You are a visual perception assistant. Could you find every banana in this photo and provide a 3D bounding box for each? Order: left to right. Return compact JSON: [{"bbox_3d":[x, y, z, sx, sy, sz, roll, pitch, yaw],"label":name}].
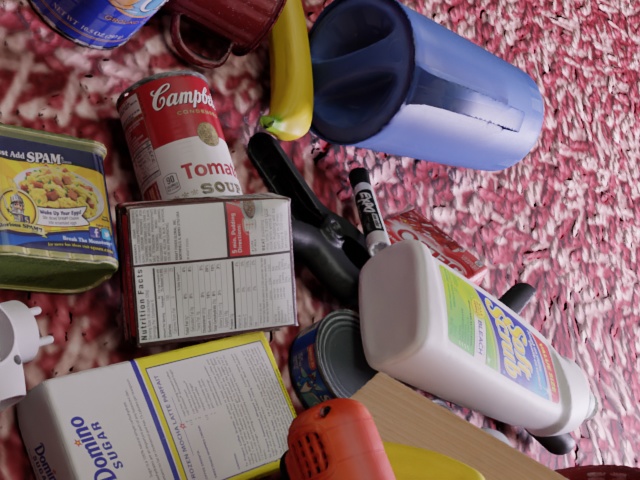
[{"bbox_3d":[-0.027,-0.151,0.889,0.069,0.037,0.198,75,10,-55],"label":"banana"}]

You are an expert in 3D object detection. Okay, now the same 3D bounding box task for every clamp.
[{"bbox_3d":[-0.005,0.001,0.830,0.171,0.039,0.120,44,35,-13],"label":"clamp"},{"bbox_3d":[0.139,0.092,0.928,0.209,0.036,0.164,21,51,-36],"label":"clamp"}]

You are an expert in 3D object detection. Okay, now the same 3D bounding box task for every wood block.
[{"bbox_3d":[0.093,0.185,0.685,0.206,0.090,0.090,28,31,21],"label":"wood block"}]

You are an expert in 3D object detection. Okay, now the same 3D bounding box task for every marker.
[{"bbox_3d":[0.040,-0.026,0.889,0.020,0.020,0.121,35,23,-26],"label":"marker"}]

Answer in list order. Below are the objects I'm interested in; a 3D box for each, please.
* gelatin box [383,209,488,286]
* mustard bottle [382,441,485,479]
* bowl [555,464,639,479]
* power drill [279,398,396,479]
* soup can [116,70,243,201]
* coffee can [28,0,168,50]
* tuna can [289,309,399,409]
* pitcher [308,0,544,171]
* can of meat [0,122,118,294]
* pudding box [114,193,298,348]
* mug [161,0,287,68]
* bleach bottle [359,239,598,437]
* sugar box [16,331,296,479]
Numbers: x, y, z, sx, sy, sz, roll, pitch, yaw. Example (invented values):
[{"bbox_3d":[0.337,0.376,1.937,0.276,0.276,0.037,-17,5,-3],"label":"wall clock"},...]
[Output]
[{"bbox_3d":[0.089,0.016,0.907,0.089,0.030,0.073,41,34,20],"label":"gelatin box"},{"bbox_3d":[0.036,0.213,0.635,0.096,0.192,0.058,10,26,4],"label":"mustard bottle"},{"bbox_3d":[0.192,0.228,0.807,0.161,0.162,0.055,-26,103,-52],"label":"bowl"},{"bbox_3d":[-0.012,0.198,0.563,0.057,0.188,0.184,4,60,-48],"label":"power drill"},{"bbox_3d":[-0.098,-0.058,0.750,0.068,0.069,0.102,0,66,-48],"label":"soup can"},{"bbox_3d":[-0.135,-0.216,0.760,0.102,0.141,0.103,27,47,-33],"label":"coffee can"},{"bbox_3d":[0.019,0.097,0.795,0.086,0.034,0.086,27,46,-33],"label":"tuna can"},{"bbox_3d":[0.109,-0.129,0.971,0.242,0.145,0.149,9,55,-48],"label":"pitcher"},{"bbox_3d":[-0.174,-0.017,0.645,0.101,0.058,0.084,8,61,-44],"label":"can of meat"},{"bbox_3d":[-0.073,0.018,0.689,0.113,0.039,0.090,-5,96,-21],"label":"pudding box"},{"bbox_3d":[-0.084,-0.196,0.857,0.081,0.093,0.117,24,82,-29],"label":"mug"},{"bbox_3d":[0.139,0.092,0.853,0.250,0.068,0.102,27,48,-37],"label":"bleach bottle"},{"bbox_3d":[-0.091,0.117,0.652,0.175,0.048,0.093,-8,71,-46],"label":"sugar box"}]
